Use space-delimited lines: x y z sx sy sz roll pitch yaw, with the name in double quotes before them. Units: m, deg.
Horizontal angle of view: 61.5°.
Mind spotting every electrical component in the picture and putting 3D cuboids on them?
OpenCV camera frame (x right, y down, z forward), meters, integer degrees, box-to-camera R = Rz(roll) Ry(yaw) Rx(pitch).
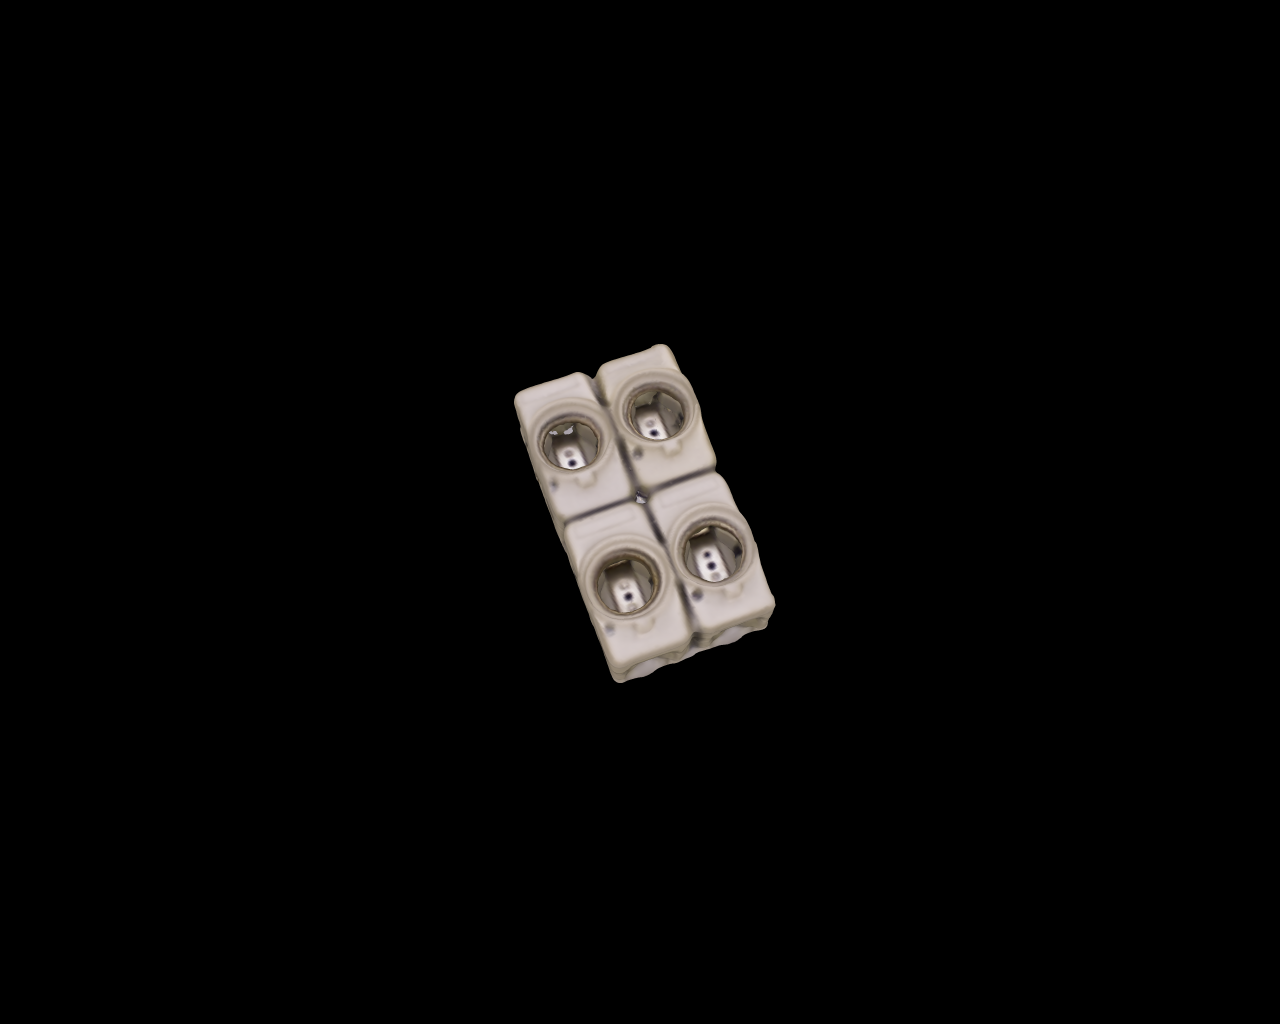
"electrical component" 0.001 -0.003 0.650 0.105 0.186 0.060 -19 -20 -7
